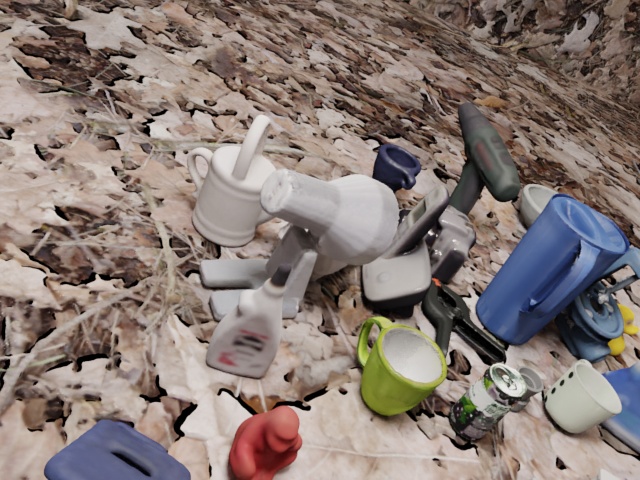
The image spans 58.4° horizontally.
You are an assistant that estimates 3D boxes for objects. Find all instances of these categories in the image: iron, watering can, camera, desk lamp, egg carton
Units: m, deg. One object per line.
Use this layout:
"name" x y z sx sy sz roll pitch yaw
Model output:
"iron" 0.530 0.252 0.876 0.258 0.141 0.119 29 35 1
"watering can" -0.104 -0.090 0.828 0.173 0.194 0.101 14 37 -20
"camera" 0.201 -0.018 1.027 0.137 0.100 0.143 25 35 -5
"desk lamp" -0.025 0.002 0.748 0.204 0.213 0.117 0 43 -34
"egg carton" 0.008 0.003 0.896 0.107 0.069 0.151 41 37 18

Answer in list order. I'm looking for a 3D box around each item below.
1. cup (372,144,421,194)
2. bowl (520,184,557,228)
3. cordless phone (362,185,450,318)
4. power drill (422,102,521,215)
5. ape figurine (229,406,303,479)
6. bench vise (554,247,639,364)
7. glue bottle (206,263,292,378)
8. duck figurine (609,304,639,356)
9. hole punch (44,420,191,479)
"cup" 0.144 -0.118 1.119 0.092 0.095 0.117 6 41 -29
"bowl" 0.519 -0.050 1.307 0.168 0.074 0.167 19 36 -14
"cordless phone" 0.140 0.013 0.873 0.094 0.185 0.147 18 36 -14
"power drill" 0.293 -0.132 1.139 0.076 0.208 0.229 3 42 -31
"ape figurine" -0.050 0.204 0.583 0.078 0.092 0.076 8 40 -27
"bench vise" 0.453 0.076 0.976 0.207 0.219 0.122 42 37 19
"glue bottle" -0.069 0.088 0.645 0.078 0.173 0.037 16 37 -17
"duck figurine" 0.531 0.151 1.052 0.104 0.086 0.078 38 36 13
"hole punch" -0.174 0.207 0.495 0.108 0.091 0.101 31 35 3
